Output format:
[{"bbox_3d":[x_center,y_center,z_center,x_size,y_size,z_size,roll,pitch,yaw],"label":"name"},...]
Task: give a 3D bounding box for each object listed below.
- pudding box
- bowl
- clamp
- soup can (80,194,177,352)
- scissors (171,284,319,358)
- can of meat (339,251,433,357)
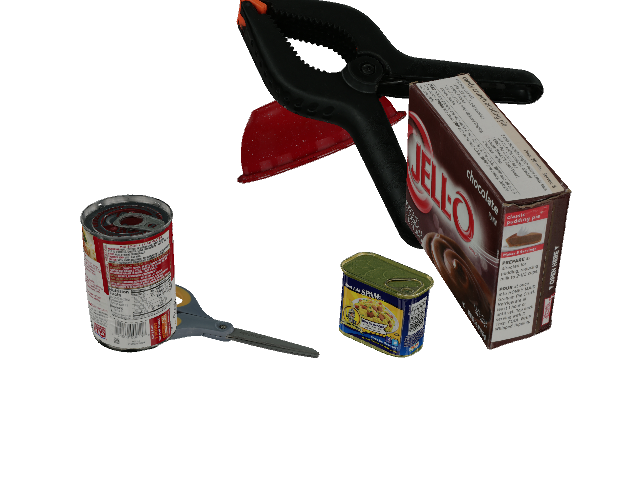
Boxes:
[{"bbox_3d":[0.078,-0.017,0.532,0.039,0.090,0.113,-15,41,-14],"label":"pudding box"},{"bbox_3d":[-0.009,-0.106,0.944,0.162,0.055,0.162,-22,9,4],"label":"bowl"},{"bbox_3d":[0.028,-0.095,0.707,0.210,0.164,0.036,28,-31,5],"label":"clamp"},{"bbox_3d":[-0.144,0.026,0.813,0.068,0.102,0.068,1,29,-1],"label":"soup can"},{"bbox_3d":[-0.100,0.076,1.037,0.201,0.016,0.096,5,31,0],"label":"scissors"},{"bbox_3d":[0.070,0.071,1.171,0.102,0.084,0.057,22,32,32],"label":"can of meat"}]
